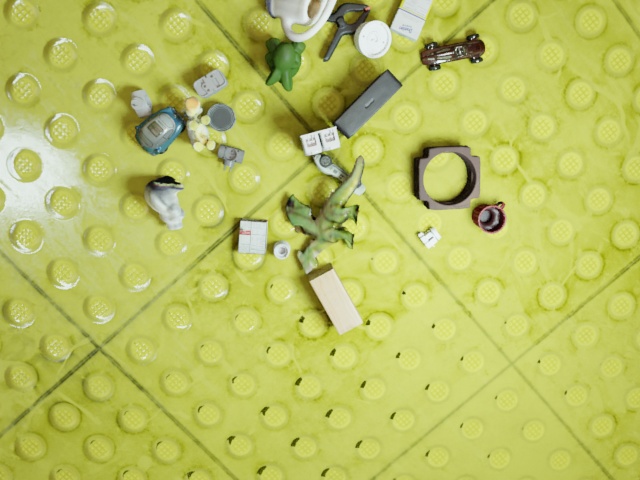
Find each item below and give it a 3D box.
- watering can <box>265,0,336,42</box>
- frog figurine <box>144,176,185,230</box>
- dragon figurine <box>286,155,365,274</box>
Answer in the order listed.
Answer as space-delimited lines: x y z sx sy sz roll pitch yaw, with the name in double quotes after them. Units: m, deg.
-0.031 -0.742 1.490 0.226 0.103 0.347 26 93 29 "watering can"
-0.483 -0.108 1.600 0.138 0.124 0.157 19 110 27 "frog figurine"
0.005 -0.082 1.620 0.243 0.124 0.404 9 108 10 "dragon figurine"
